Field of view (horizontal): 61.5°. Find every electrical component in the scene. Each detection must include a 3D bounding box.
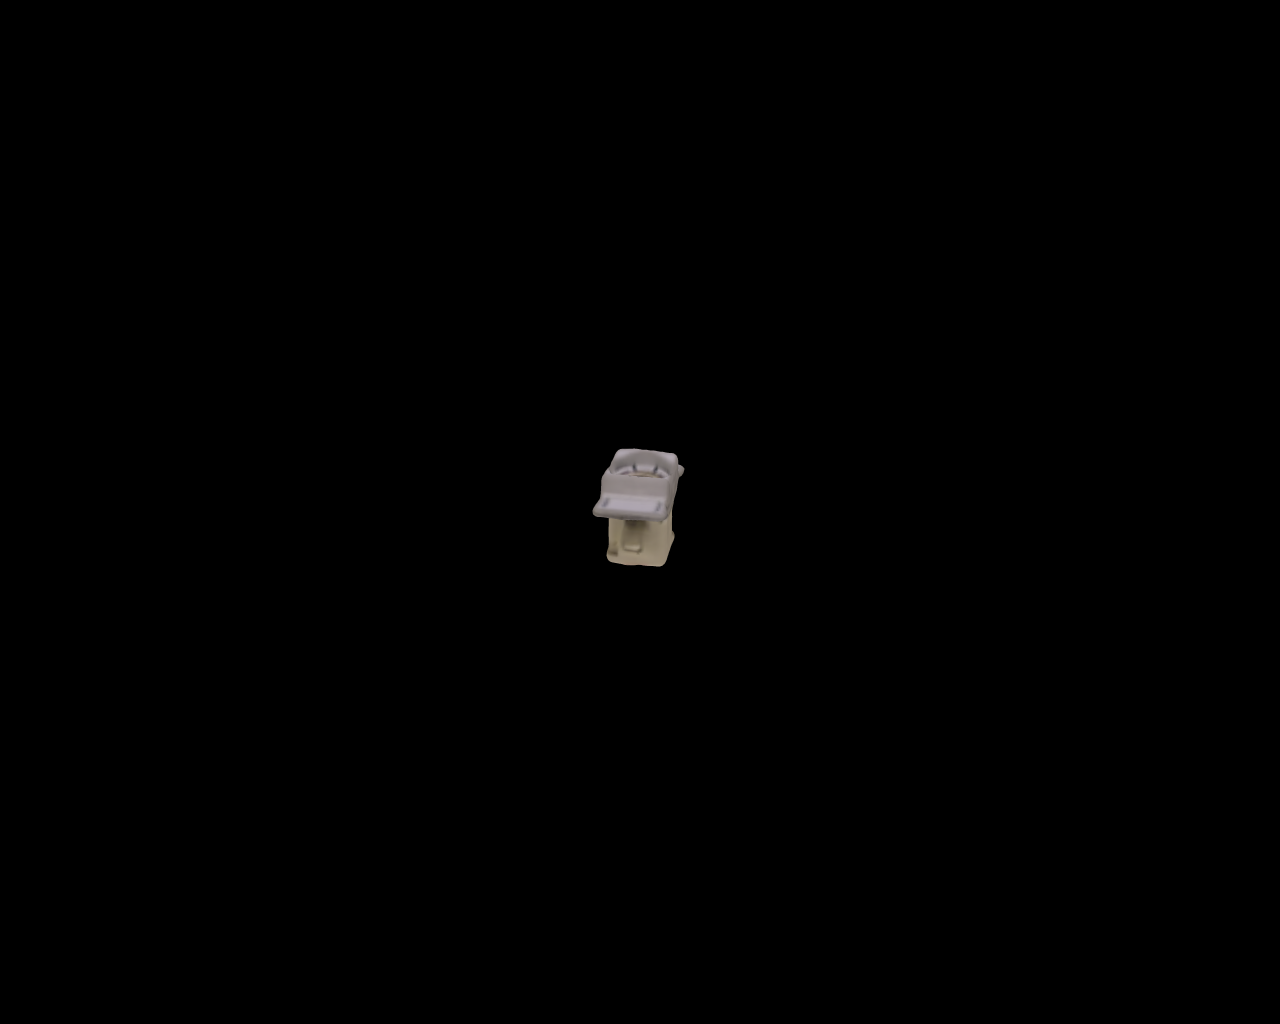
[{"bbox_3d":[0.001,-0.003,0.650,0.042,0.063,0.081,5,25,10],"label":"electrical component"}]
